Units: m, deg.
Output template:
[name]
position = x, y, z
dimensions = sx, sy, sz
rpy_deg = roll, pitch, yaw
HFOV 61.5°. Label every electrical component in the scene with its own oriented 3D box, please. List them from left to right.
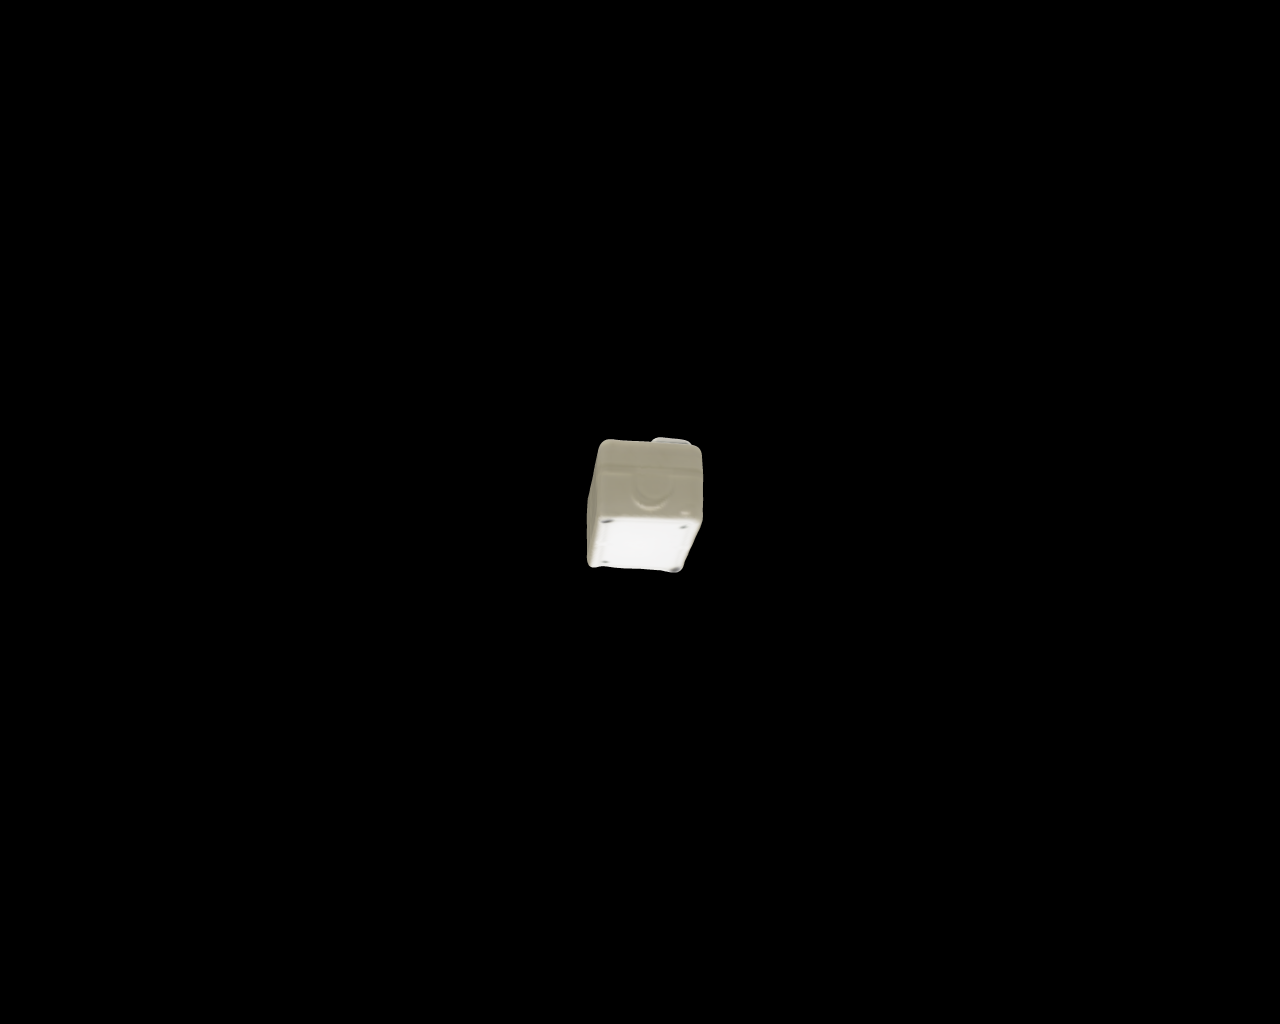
[electrical component]
position = 0.001, -0.003, 0.650
dimensions = 0.062, 0.061, 0.096
rpy_deg = 3, -26, -7
